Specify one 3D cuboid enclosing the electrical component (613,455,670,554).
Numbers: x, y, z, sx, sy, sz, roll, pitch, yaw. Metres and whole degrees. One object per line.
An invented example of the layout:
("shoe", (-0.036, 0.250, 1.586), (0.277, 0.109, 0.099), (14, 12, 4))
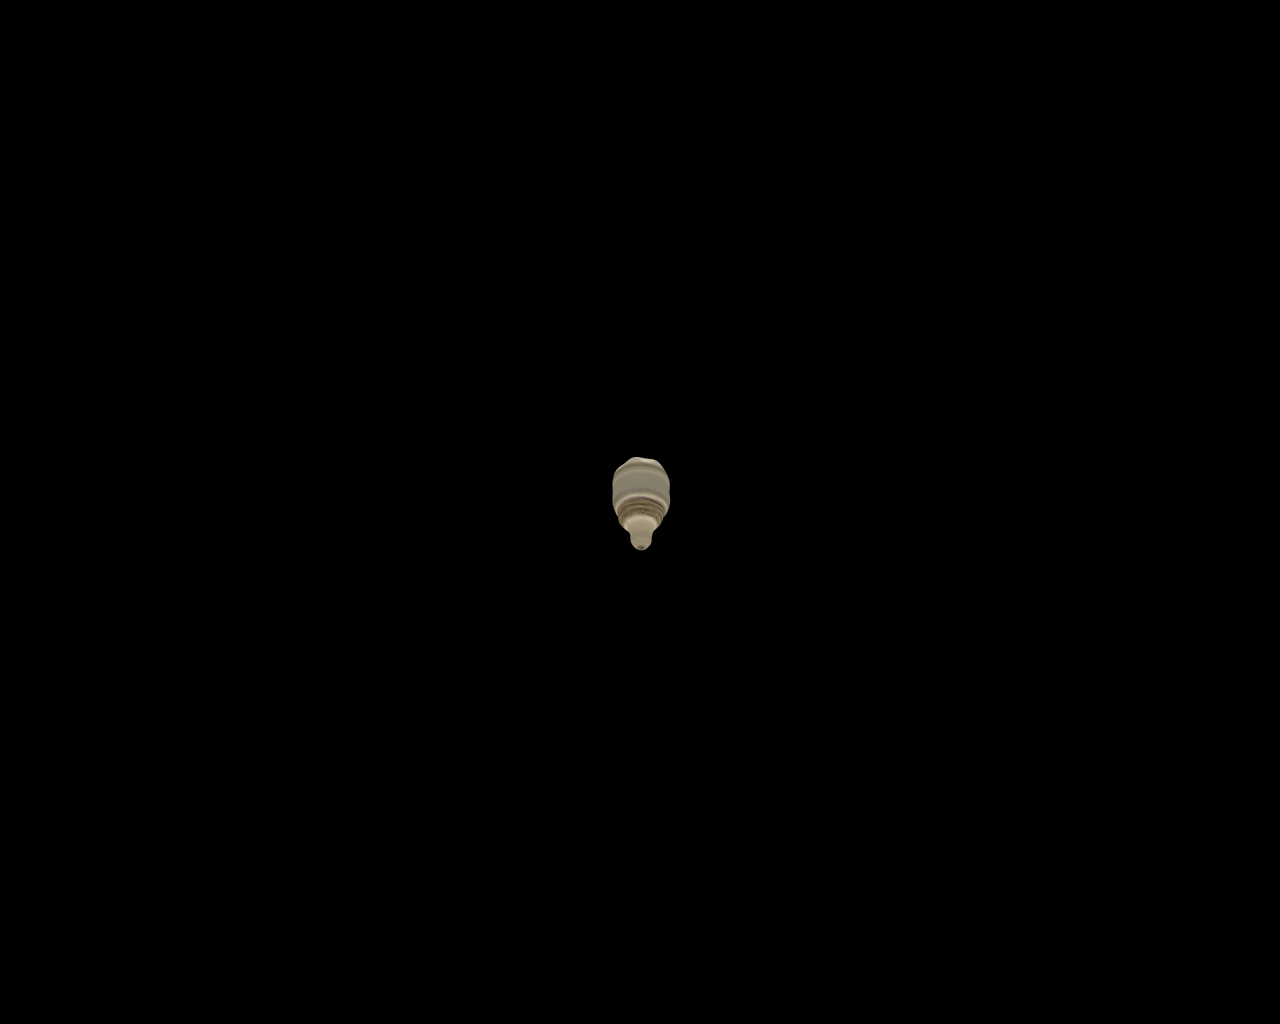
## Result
("electrical component", (0.001, -0.003, 0.650), (0.035, 0.061, 0.035), (0, -38, 0))
